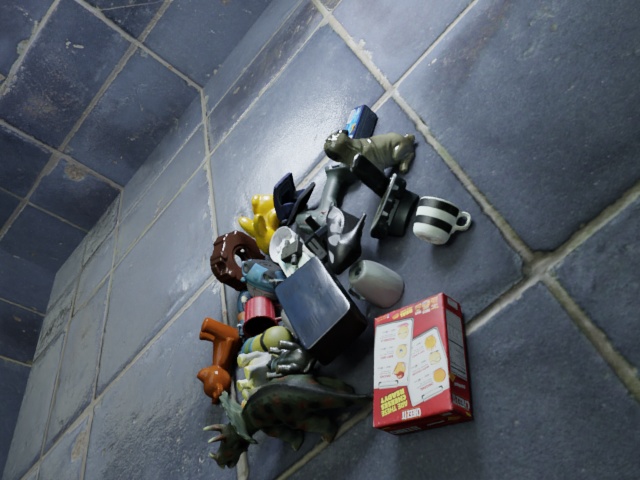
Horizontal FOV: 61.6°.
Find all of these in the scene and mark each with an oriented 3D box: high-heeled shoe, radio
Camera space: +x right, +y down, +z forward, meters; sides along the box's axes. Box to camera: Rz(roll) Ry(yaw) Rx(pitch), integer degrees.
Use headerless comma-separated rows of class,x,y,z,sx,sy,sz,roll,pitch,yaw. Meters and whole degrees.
high-heeled shoe,0.040,0.004,1.204,0.145,0.086,0.249,-63,13,-5
radio,-0.002,0.141,1.137,0.131,0.073,0.230,-42,36,3

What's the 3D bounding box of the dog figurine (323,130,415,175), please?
dog figurine,0.122,-0.228,1.301,0.172,0.190,0.121,-55,33,2

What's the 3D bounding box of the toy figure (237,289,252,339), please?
toy figure,-0.202,0.204,1.480,0.058,0.064,0.155,-33,38,20

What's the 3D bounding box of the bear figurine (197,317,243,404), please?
bear figurine,-0.285,0.326,1.437,0.120,0.132,0.196,122,168,-63

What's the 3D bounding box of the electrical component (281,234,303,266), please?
electrical component,-0.073,0.030,1.352,0.063,0.021,0.094,-28,41,31

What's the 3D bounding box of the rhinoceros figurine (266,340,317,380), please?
rhinoceros figurine,-0.059,0.268,1.163,0.190,0.112,0.073,120,152,-63

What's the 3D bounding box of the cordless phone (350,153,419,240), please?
cordless phone,0.122,-0.095,1.194,0.089,0.184,0.146,7,69,50

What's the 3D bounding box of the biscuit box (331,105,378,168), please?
biscuit box,0.098,-0.275,1.488,0.059,0.062,0.202,-7,57,51

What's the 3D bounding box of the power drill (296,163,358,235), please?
power drill,0.040,-0.095,1.411,0.232,0.086,0.207,0,70,53

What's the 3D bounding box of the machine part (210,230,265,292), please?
machine part,-0.234,0.059,1.551,0.056,0.179,0.179,-24,45,36

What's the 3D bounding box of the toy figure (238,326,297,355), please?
toy figure,-0.136,0.266,1.317,0.180,0.089,0.082,-22,54,39

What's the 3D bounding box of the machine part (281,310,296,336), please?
machine part,-0.023,0.201,1.235,0.079,0.079,0.243,-59,33,-2

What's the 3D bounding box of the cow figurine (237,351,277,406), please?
cow figurine,-0.142,0.336,1.261,0.068,0.098,0.167,43,136,48

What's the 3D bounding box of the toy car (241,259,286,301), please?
toy car,-0.145,0.115,1.460,0.162,0.109,0.102,24,106,46

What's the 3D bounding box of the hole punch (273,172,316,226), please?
hole punch,-0.082,-0.116,1.504,0.142,0.092,0.115,-58,-8,-52

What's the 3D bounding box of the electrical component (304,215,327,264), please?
electrical component,-0.003,-0.004,1.329,0.048,0.119,0.075,-39,0,-37

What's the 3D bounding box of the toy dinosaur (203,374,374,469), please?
toy dinosaur,-0.070,0.333,1.081,0.405,0.192,0.131,-37,40,30

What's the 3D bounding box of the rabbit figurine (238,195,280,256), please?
rabbit figurine,-0.148,-0.042,1.561,0.122,0.162,0.173,-10,72,35

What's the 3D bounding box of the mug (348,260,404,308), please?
mug,0.103,0.089,1.134,0.110,0.107,0.081,-23,45,39
